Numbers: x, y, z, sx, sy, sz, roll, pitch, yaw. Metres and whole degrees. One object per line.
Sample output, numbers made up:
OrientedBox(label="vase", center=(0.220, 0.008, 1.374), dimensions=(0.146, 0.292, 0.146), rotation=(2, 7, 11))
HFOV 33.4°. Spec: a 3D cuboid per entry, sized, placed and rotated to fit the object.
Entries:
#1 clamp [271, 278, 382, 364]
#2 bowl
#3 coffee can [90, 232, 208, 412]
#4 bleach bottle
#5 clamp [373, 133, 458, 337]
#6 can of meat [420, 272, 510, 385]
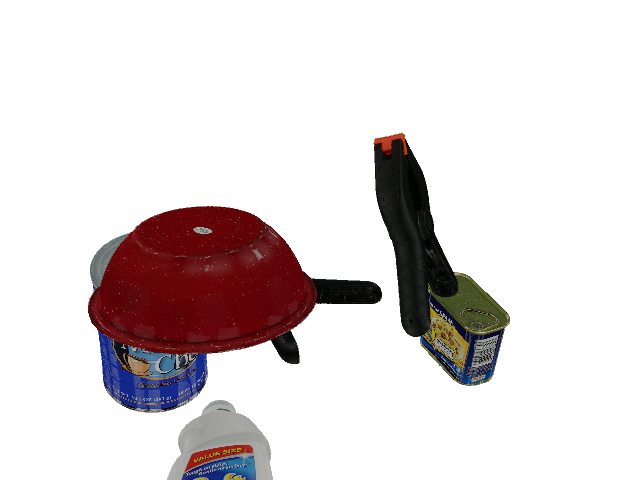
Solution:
OrientedBox(label="clamp", center=(-0.060, 0.064, 1.163), dimensions=(0.210, 0.036, 0.164), rotation=(16, 31, 25))
OrientedBox(label="bowl", center=(-0.083, 0.018, 0.745), dimensions=(0.162, 0.055, 0.162), rotation=(-1, 23, 0))
OrientedBox(label="coffee can", center=(-0.158, 0.076, 1.000), dimensions=(0.103, 0.140, 0.103), rotation=(2, 39, -2))
OrientedBox(label="bleach bottle", center=(-0.085, 0.208, 0.819), dimensions=(0.102, 0.068, 0.251), rotation=(-3, 27, -4))
OrientedBox(label="clamp", center=(0.077, -0.003, 0.923), dimensions=(0.039, 0.171, 0.120), rotation=(-15, 18, 19))
OrientedBox(label="can of meat", center=(0.157, 0.099, 1.183), dimensions=(0.057, 0.084, 0.102), rotation=(-14, 40, -26))
